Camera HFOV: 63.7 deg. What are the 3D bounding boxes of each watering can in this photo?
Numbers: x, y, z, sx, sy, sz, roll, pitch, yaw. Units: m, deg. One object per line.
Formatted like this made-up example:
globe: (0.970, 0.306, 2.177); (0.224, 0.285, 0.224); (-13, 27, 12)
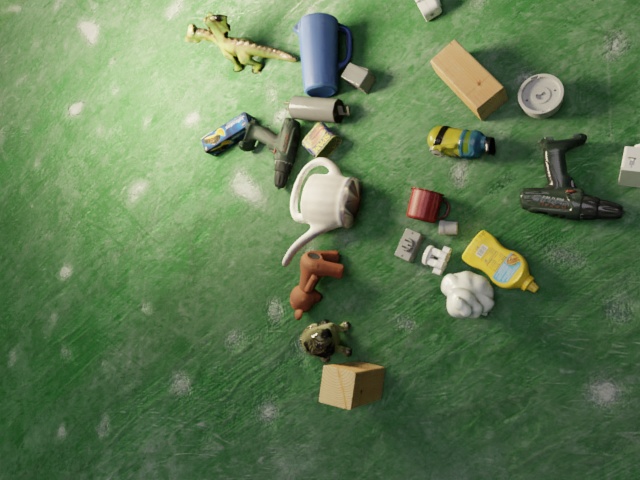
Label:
watering can: (0.005, -0.077, 1.537); (0.225, 0.103, 0.350); (7, 81, 28)

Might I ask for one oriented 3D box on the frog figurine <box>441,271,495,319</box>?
frog figurine: (0.360, 0.134, 1.275); (0.139, 0.158, 0.122); (40, 98, 28)

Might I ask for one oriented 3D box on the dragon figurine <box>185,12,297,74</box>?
dragon figurine: (-0.293, -0.683, 1.756); (0.411, 0.240, 0.123); (11, 81, 31)
